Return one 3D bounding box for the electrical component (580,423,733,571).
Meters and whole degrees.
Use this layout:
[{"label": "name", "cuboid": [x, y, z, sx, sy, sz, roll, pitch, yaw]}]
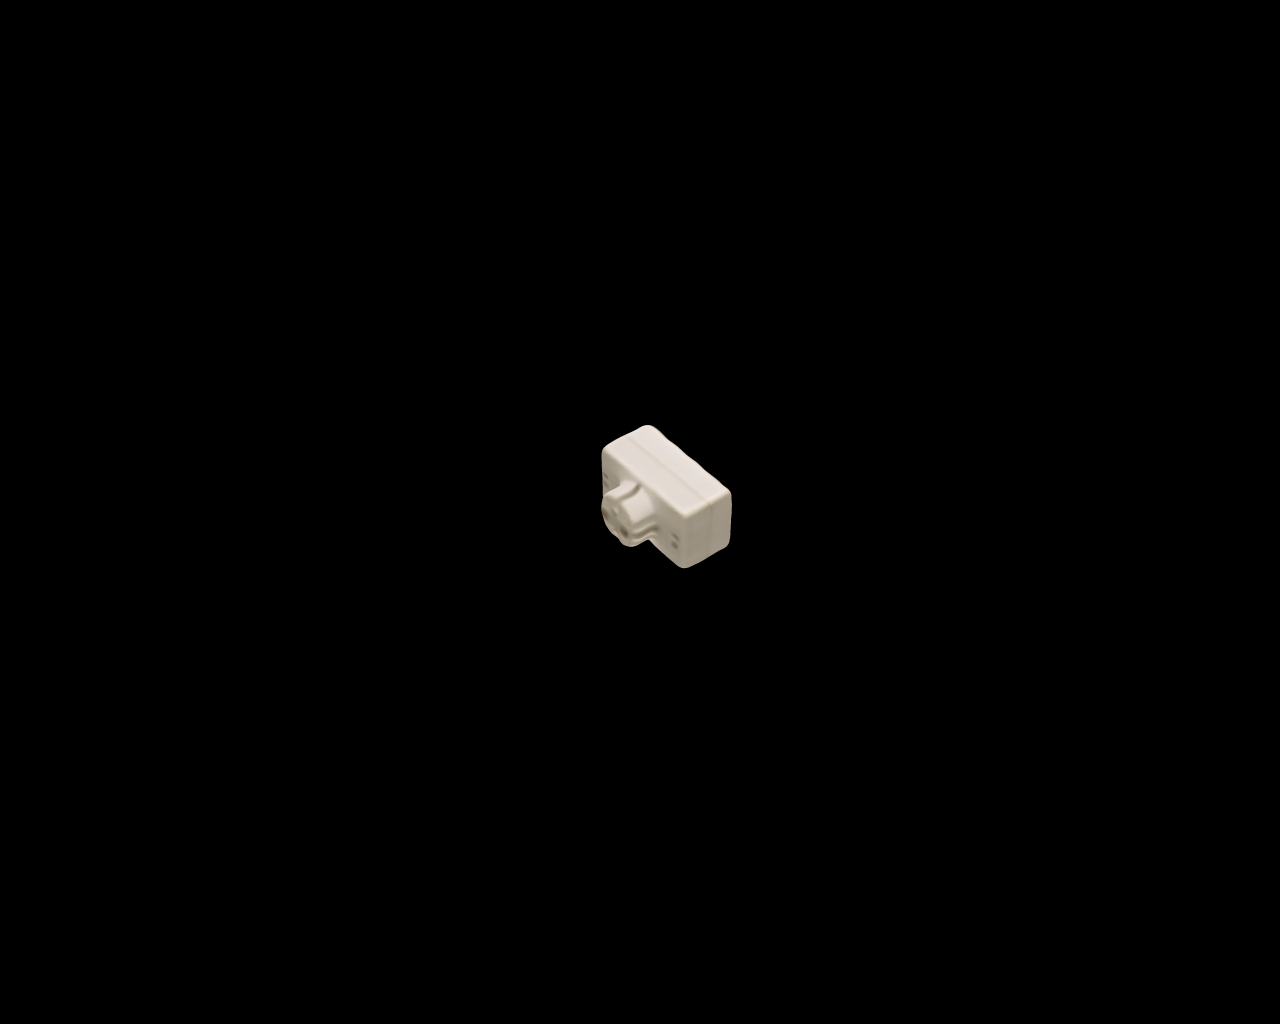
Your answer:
[{"label": "electrical component", "cuboid": [0.001, -0.003, 0.650, 0.076, 0.047, 0.083, -27, 49, -26]}]
